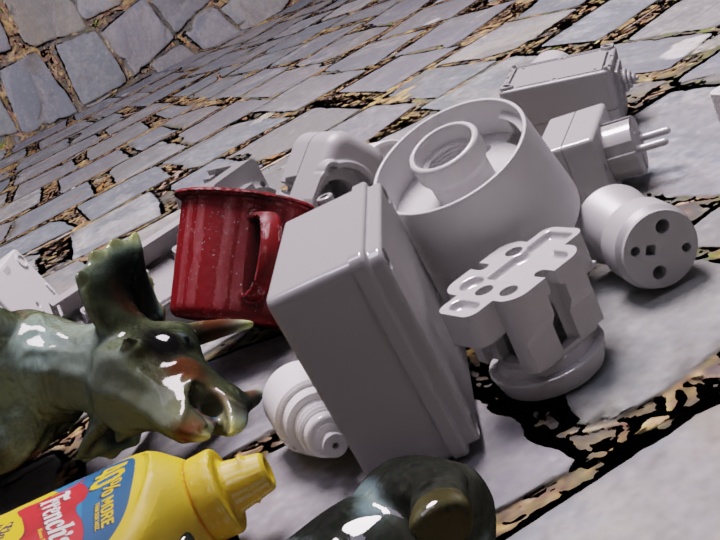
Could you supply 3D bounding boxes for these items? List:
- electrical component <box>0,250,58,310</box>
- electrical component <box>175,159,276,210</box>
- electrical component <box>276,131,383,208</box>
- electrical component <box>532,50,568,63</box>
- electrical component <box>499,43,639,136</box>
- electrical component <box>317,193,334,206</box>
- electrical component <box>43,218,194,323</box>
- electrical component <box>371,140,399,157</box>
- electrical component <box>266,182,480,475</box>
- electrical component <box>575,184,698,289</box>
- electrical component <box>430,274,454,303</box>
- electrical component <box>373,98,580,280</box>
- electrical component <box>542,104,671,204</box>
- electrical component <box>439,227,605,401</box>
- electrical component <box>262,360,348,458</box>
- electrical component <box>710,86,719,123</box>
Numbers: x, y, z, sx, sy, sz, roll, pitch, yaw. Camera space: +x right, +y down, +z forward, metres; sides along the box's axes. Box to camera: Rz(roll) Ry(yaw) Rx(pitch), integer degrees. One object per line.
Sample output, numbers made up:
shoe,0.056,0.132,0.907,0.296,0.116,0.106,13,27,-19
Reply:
electrical component,-0.267,0.040,0.837,0.048,0.099,0.099,-36,18,11
electrical component,-0.088,-0.033,0.815,0.056,0.089,0.050,-5,28,45
electrical component,-0.024,-0.051,0.780,0.059,0.054,0.095,9,77,58
electrical component,0.162,-0.149,0.873,0.079,0.043,0.077,-10,24,37
electrical component,0.159,-0.123,0.794,0.096,0.061,0.061,-9,25,22
electrical component,-0.012,-0.024,0.738,0.035,0.061,0.035,-23,20,9
electrical component,-0.154,0.026,0.773,0.063,0.078,0.121,31,54,33
electrical component,0.017,-0.074,0.846,0.055,0.055,0.047,-32,17,-17
electrical component,0.007,0.027,0.513,0.056,0.108,0.108,-25,19,10
electrical component,0.143,-0.017,0.556,0.045,0.045,0.055,-27,20,-4
electrical component,0.066,-0.021,0.636,0.108,0.060,0.108,-23,20,9
electrical component,0.060,-0.043,0.577,0.099,0.064,0.099,-24,35,18
electrical component,0.158,-0.074,0.679,0.077,0.047,0.065,-15,22,27
electrical component,0.081,0.024,0.507,0.078,0.057,0.058,-35,21,-25
electrical component,-0.023,0.073,0.535,0.040,0.040,0.078,-29,20,-9
electrical component,0.271,-0.091,0.561,0.089,0.061,0.150,-31,20,-15
